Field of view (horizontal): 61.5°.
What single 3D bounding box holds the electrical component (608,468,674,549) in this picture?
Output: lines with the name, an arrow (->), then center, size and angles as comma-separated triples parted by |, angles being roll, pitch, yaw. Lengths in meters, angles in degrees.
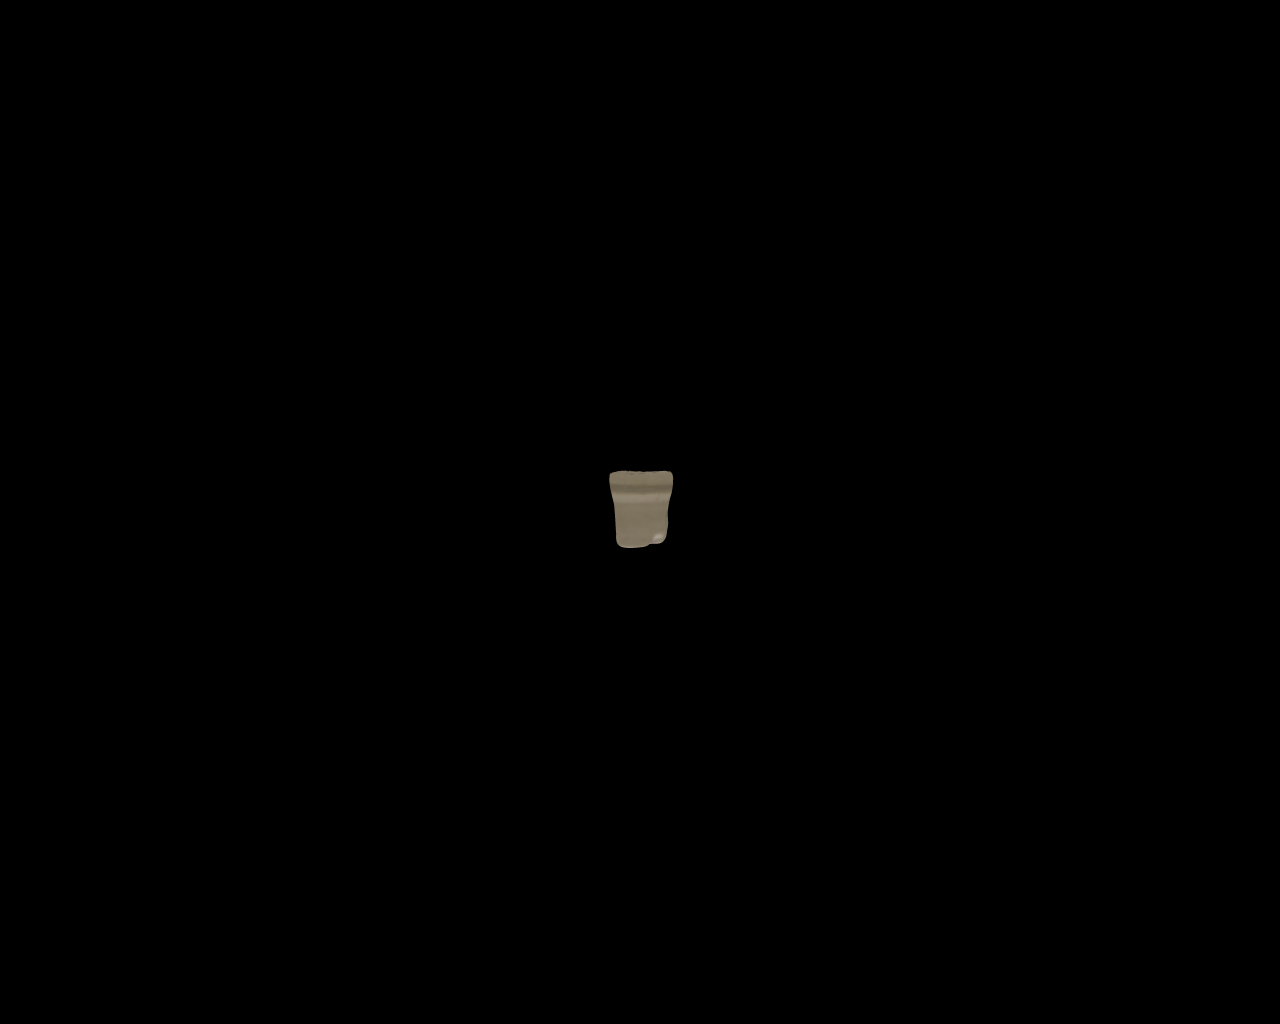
electrical component -> 0.001, -0.003, 0.650 | 0.040, 0.046, 0.040 | 0, 5, 0
